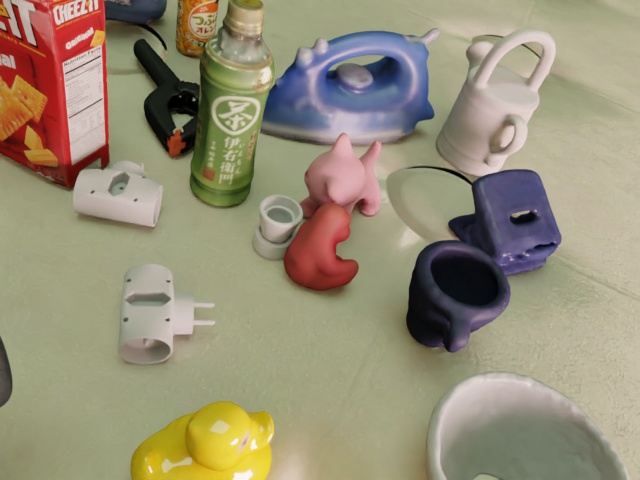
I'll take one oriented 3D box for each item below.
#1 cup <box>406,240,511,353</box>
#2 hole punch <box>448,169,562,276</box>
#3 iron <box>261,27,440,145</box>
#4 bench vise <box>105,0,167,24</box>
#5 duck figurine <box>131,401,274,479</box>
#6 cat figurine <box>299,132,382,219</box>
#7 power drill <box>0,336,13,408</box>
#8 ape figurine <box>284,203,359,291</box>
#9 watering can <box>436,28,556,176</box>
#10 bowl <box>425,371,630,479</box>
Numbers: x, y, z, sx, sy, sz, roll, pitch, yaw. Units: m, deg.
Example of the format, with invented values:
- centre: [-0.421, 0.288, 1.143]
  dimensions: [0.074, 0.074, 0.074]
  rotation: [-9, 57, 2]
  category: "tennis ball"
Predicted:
- centre: [0.119, 0.071, 0.543]
  dimensions: [0.091, 0.095, 0.118]
  rotation: [17, 45, -2]
  category: "cup"
- centre: [0.224, -0.021, 0.665]
  dimensions: [0.109, 0.091, 0.101]
  rotation: [-11, 53, -27]
  category: "hole punch"
- centre: [0.038, -0.211, 0.744]
  dimensions: [0.259, 0.141, 0.118]
  rotation: [-10, 52, -26]
  category: "iron"
- centre: [-0.284, -0.368, 0.727]
  dimensions: [0.121, 0.220, 0.208]
  rotation: [33, 47, 13]
  category: "bench vise"
- centre: [-0.081, 0.148, 0.410]
  dimensions: [0.105, 0.086, 0.077]
  rotation: [-3, 50, -21]
  category: "duck figurine"
- centre: [0.027, -0.068, 0.624]
  dimensions: [0.067, 0.118, 0.128]
  rotation: [38, 48, 17]
  category: "cat figurine"
- centre: [-0.275, 0.121, 0.285]
  dimensions: [0.230, 0.208, 0.075]
  rotation: [-20, 57, -32]
  category: "power drill"
- centre: [0.005, 0.002, 0.570]
  dimensions: [0.076, 0.092, 0.077]
  rotation: [-3, 50, -21]
  category: "ape figurine"
- centre: [0.231, -0.193, 0.755]
  dimensions: [0.101, 0.194, 0.172]
  rotation: [-18, 56, -31]
  category: "watering can"
- centre: [0.152, 0.194, 0.454]
  dimensions: [0.167, 0.075, 0.167]
  rotation: [10, 46, -10]
  category: "bowl"
